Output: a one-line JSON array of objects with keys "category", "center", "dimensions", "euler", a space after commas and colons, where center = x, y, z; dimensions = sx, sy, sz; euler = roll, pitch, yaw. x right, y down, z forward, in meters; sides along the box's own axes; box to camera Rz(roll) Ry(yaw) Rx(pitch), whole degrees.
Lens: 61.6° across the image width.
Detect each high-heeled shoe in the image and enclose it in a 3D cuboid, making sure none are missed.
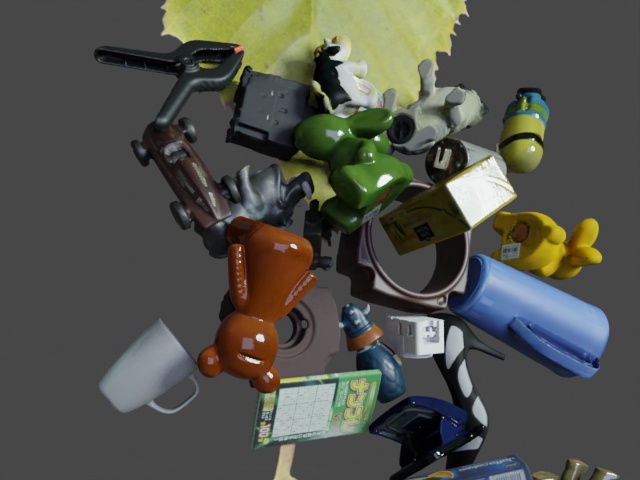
[{"category": "high-heeled shoe", "center": [0.192, 0.243, 0.838], "dimensions": [0.145, 0.086, 0.248], "euler": [19, 84, 12]}]

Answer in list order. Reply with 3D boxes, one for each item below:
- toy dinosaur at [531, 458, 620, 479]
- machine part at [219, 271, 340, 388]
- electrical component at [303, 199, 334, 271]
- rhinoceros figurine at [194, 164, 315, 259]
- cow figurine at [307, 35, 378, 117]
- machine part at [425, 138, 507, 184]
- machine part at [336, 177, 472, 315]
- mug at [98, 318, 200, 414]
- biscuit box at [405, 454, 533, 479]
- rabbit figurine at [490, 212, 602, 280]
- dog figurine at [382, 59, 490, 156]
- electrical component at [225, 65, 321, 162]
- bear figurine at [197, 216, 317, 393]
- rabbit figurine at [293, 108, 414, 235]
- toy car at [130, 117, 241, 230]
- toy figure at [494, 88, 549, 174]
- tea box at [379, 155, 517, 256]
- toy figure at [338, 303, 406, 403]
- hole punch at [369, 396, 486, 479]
[{"category": "toy dinosaur", "center": [0.326, 0.448, 0.822], "dimensions": [0.471, 0.105, 0.198], "euler": [5, 80, -18]}, {"category": "machine part", "center": [-0.054, 0.124, 0.758], "dimensions": [0.179, 0.056, 0.179], "euler": [5, 77, -23]}, {"category": "electrical component", "center": [-0.002, -0.002, 0.796], "dimensions": [0.045, 0.078, 0.102], "euler": [4, 38, 0]}, {"category": "rhinoceros figurine", "center": [-0.091, -0.048, 0.772], "dimensions": [0.190, 0.073, 0.112], "euler": [-37, 93, -25]}, {"category": "cow figurine", "center": [0.021, -0.256, 0.839], "dimensions": [0.098, 0.068, 0.167], "euler": [1, 58, -29]}, {"category": "machine part", "center": [0.246, -0.120, 0.894], "dimensions": [0.243, 0.079, 0.079], "euler": [-2, 77, -53]}, {"category": "machine part", "center": [0.137, 0.006, 0.851], "dimensions": [0.201, 0.087, 0.201], "euler": [17, 71, -20]}, {"category": "mug", "center": [-0.211, 0.171, 0.673], "dimensions": [0.107, 0.081, 0.109], "euler": [-37, 102, -15]}, {"category": "biscuit box", "center": [0.197, 0.360, 0.760], "dimensions": [0.203, 0.063, 0.059], "euler": [-14, 81, 4]}, {"category": "rabbit figurine", "center": [0.407, 0.014, 0.944], "dimensions": [0.173, 0.162, 0.122], "euler": [30, 54, -33]}, {"category": "dog figurine", "center": [0.196, -0.197, 0.921], "dimensions": [0.190, 0.172, 0.121], "euler": [9, 50, -60]}, {"category": "electrical component", "center": [-0.067, -0.189, 0.824], "dimensions": [0.134, 0.058, 0.115], "euler": [13, 75, -20]}, {"category": "bear figurine", "center": [-0.079, 0.079, 0.677], "dimensions": [0.120, 0.132, 0.195], "euler": [18, 90, -19]}, {"category": "rabbit figurine", "center": [0.042, -0.124, 0.760], "dimensions": [0.159, 0.121, 0.170], "euler": [-37, 73, -16]}, {"category": "toy car", "center": [-0.180, -0.094, 0.710], "dimensions": [0.089, 0.053, 0.202], "euler": [-27, 56, -17]}, {"category": "toy figure", "center": [0.381, -0.206, 1.002], "dimensions": [0.082, 0.089, 0.180], "euler": [28, 71, -8]}, {"category": "tea box", "center": [0.168, -0.042, 0.734], "dimensions": [0.098, 0.169, 0.068], "euler": [-31, 90, -24]}, {"category": "toy figure", "center": [0.073, 0.166, 0.803], "dimensions": [0.064, 0.058, 0.154], "euler": [-23, 83, -32]}, {"category": "hole punch", "center": [0.147, 0.278, 0.773], "dimensions": [0.116, 0.142, 0.092], "euler": [1, 48, -42]}]
